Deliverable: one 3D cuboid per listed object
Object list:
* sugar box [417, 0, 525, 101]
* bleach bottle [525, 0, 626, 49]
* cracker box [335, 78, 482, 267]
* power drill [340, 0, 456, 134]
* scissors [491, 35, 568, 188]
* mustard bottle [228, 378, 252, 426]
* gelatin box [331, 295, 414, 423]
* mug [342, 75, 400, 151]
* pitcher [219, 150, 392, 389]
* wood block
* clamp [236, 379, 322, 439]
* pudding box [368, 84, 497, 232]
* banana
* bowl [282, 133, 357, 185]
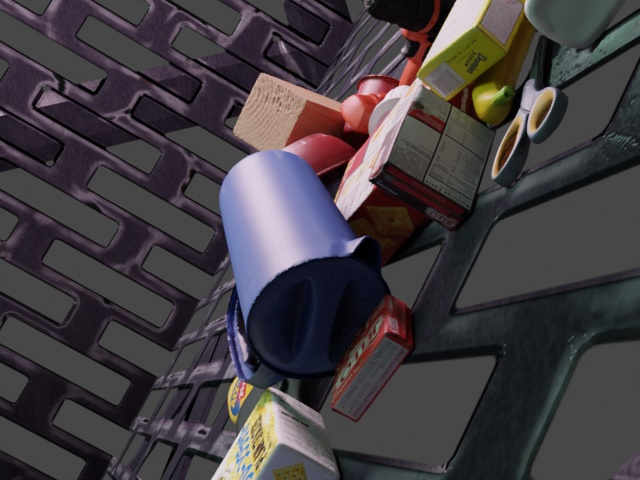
[{"bbox_3d":[0.160,-0.218,1.019,0.094,0.048,0.176,-35,18,50],"label":"sugar box"},{"bbox_3d":[0.224,-0.249,0.933,0.103,0.068,0.250,-56,7,25],"label":"bleach bottle"},{"bbox_3d":[0.085,-0.070,1.108,0.214,0.072,0.164,-49,15,49],"label":"cracker box"},{"bbox_3d":[0.097,-0.209,1.241,0.188,0.184,0.057,-59,44,34],"label":"power drill"},{"bbox_3d":[0.187,-0.129,0.890,0.096,0.016,0.201,-45,17,56],"label":"scissors"},{"bbox_3d":[-0.062,0.168,1.206,0.192,0.058,0.096,-45,22,62],"label":"mustard bottle"},{"bbox_3d":[0.044,0.099,0.905,0.089,0.030,0.073,-57,9,21],"label":"gelatin box"},{"bbox_3d":[0.080,-0.149,1.391,0.117,0.093,0.081,71,-142,-63],"label":"mug"},{"bbox_3d":[-0.033,0.020,1.026,0.243,0.149,0.145,-115,12,-56],"label":"pitcher"},{"bbox_3d":[-0.007,-0.146,1.438,0.205,0.091,0.090,11,-71,-55],"label":"wood block"},{"bbox_3d":[-0.027,0.144,1.053,0.165,0.036,0.210,-8,60,44],"label":"clamp"},{"bbox_3d":[0.102,-0.075,0.953,0.039,0.090,0.113,-47,14,51],"label":"pudding box"},{"bbox_3d":[0.176,-0.162,1.003,0.070,0.037,0.197,-41,18,39],"label":"banana"},{"bbox_3d":[-0.025,-0.083,1.292,0.162,0.055,0.162,-29,-4,-2],"label":"bowl"}]
